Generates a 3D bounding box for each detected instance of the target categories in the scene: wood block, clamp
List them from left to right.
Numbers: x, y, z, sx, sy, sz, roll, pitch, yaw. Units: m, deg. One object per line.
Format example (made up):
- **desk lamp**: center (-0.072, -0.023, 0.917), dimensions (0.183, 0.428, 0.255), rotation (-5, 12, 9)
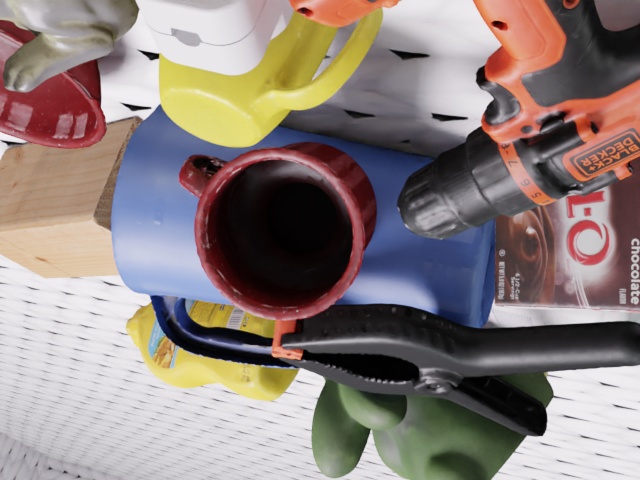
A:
- **wood block**: center (-0.190, -0.027, 0.873), dimensions (0.207, 0.090, 0.090), rotation (-4, 150, 47)
- **clamp**: center (0.075, 0.078, 0.653), dimensions (0.210, 0.036, 0.165), rotation (7, 151, -1)

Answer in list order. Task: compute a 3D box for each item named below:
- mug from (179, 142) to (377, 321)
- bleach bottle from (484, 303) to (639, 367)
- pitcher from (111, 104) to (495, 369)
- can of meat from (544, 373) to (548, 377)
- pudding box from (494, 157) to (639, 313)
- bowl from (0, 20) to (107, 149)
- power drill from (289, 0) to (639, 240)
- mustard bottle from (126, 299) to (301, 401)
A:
- **mug**: center (-0.024, -0.016, 0.598), dimensions (0.117, 0.093, 0.081), rotation (26, -163, 7)
- **bleach bottle**: center (0.109, 0.028, 0.779), dimensions (0.251, 0.068, 0.102), rotation (11, 159, 27)
- **pitcher**: center (-0.005, 0.001, 0.706), dimensions (0.243, 0.145, 0.149), rotation (10, 151, 15)
- **can of meat**: center (0.138, 0.095, 0.862), dimensions (0.084, 0.102, 0.057), rotation (5, 160, 29)
- **pudding box**: center (0.140, -0.019, 0.567), dimensions (0.090, 0.113, 0.039), rotation (-1, 180, 43)
- **bowl**: center (-0.205, -0.124, 0.694), dimensions (0.162, 0.055, 0.162), rotation (18, 159, 7)
- **power drill**: center (0.072, -0.081, 0.485), dimensions (0.185, 0.057, 0.187), rotation (-28, 134, 30)
- **mustard bottle**: center (-0.095, 0.077, 0.883), dimensions (0.192, 0.096, 0.058), rotation (0, 153, 42)
